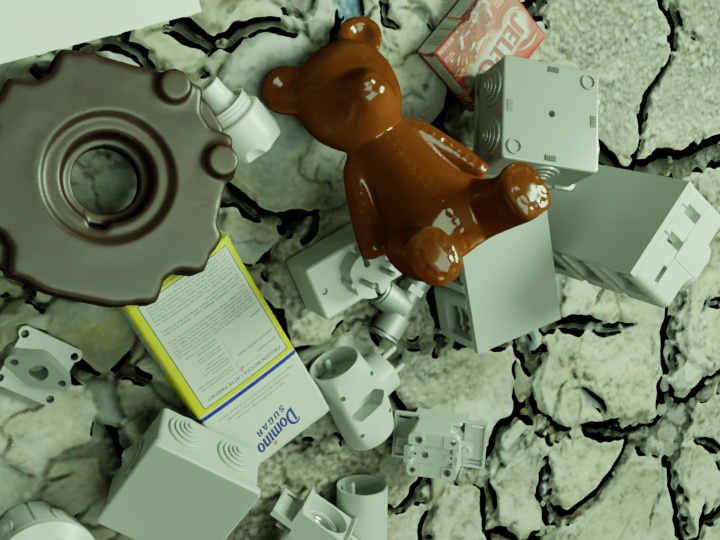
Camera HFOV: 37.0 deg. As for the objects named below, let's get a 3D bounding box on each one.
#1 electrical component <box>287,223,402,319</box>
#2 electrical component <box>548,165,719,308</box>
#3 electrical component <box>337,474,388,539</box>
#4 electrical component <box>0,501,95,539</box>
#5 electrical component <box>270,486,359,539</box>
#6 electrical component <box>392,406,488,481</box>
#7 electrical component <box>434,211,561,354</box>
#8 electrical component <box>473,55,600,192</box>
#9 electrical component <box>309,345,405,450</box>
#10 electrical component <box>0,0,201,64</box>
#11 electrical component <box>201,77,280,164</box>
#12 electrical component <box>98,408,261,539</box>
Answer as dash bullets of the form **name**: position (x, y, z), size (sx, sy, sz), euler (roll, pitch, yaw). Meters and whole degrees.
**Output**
- **electrical component**: position (0.000, 0.000, 0.839), size (0.083, 0.076, 0.047), euler (-31, 116, -19)
- **electrical component**: position (0.219, -0.032, 0.911), size (0.062, 0.150, 0.089), euler (38, 83, -30)
- **electrical component**: position (0.001, 0.220, 0.914), size (0.043, 0.043, 0.081), euler (-7, 106, -28)
- **electrical component**: position (-0.231, 0.210, 0.775), size (0.080, 0.051, 0.080), euler (-8, 106, -28)
- **electrical component**: position (-0.041, 0.220, 0.876), size (0.081, 0.042, 0.063), euler (36, 106, 1)
- **electrical component**: position (0.066, 0.148, 0.913), size (0.081, 0.064, 0.042), euler (5, 103, 11)
- **electrical component**: position (0.106, -0.020, 0.902), size (0.089, 0.062, 0.150), euler (-20, 112, -24)
- **electrical component**: position (0.139, -0.115, 0.840), size (0.100, 0.048, 0.099), euler (7, 77, -18)
- **electrical component**: position (0.006, 0.094, 0.885), size (0.079, 0.043, 0.077), euler (-40, 121, -25)
- **electrical component**: position (-0.191, -0.192, 0.690), size (0.150, 0.062, 0.089), euler (-21, 112, -24)
- **electrical component**: position (-0.091, -0.111, 0.778), size (0.043, 0.043, 0.062), euler (-47, 118, -12)
- **electrical component**: position (-0.131, 0.160, 0.794), size (0.100, 0.048, 0.099), euler (30, 115, -17)
